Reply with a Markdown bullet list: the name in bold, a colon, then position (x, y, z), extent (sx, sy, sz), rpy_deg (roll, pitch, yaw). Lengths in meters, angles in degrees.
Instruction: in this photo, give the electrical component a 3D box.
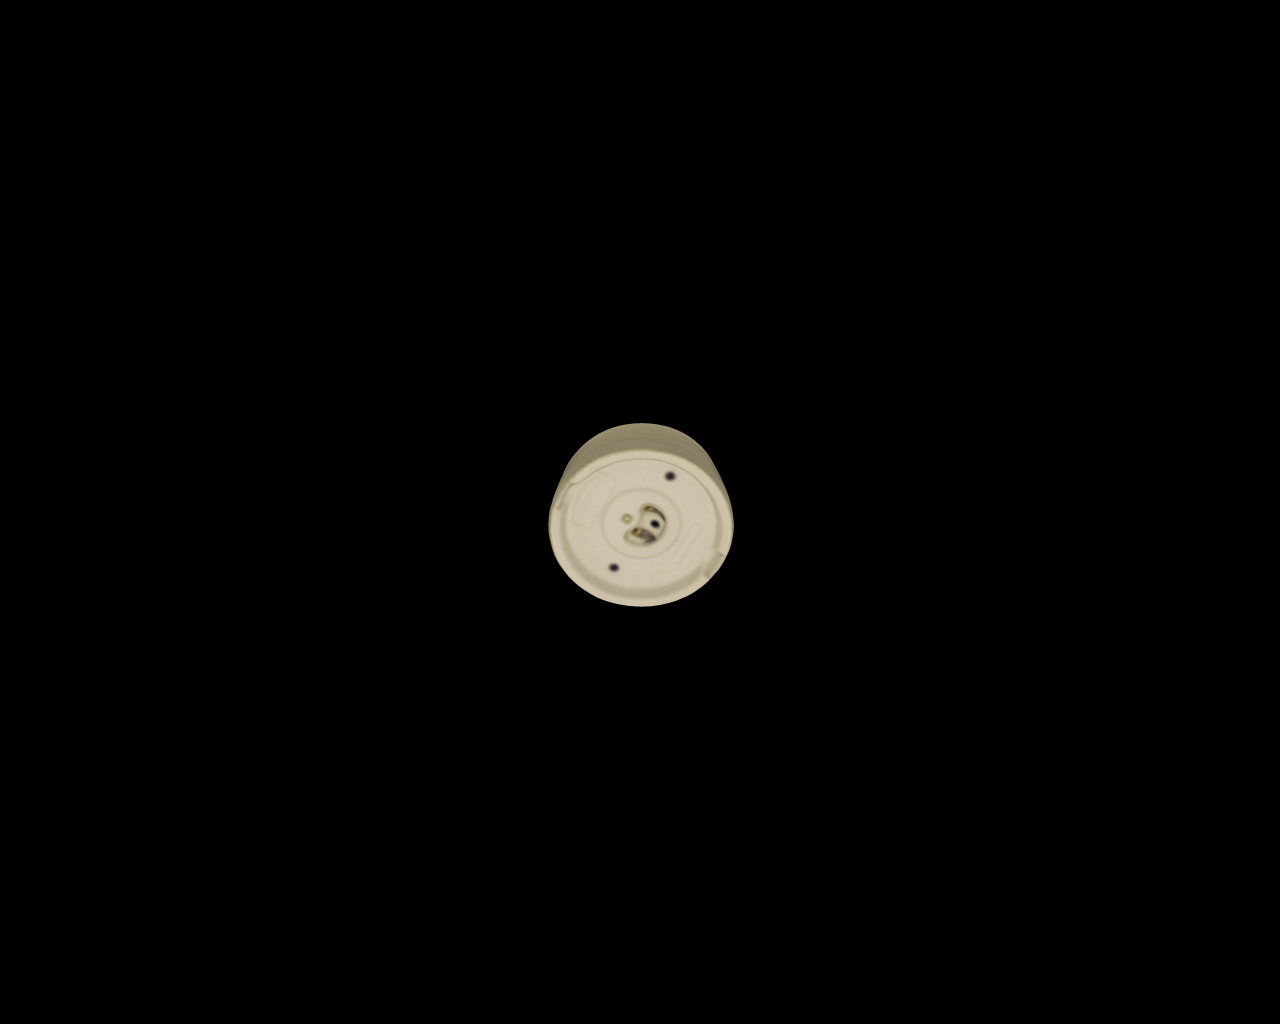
- **electrical component**: position (0.001, -0.003, 0.650), extent (0.108, 0.108, 0.060), rpy_deg (0, 28, 0)
